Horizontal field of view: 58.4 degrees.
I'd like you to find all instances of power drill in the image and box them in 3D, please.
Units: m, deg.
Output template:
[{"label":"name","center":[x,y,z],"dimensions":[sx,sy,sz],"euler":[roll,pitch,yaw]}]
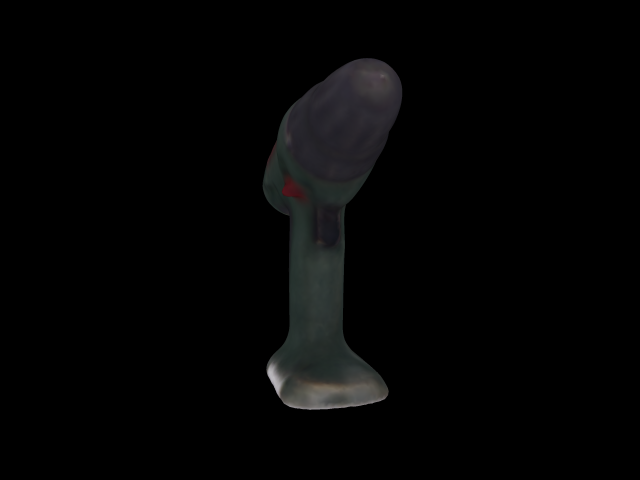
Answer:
[{"label":"power drill","center":[0.004,0.001,0.400],"dimensions":[0.076,0.208,0.229],"euler":[-1,5,-15]}]
